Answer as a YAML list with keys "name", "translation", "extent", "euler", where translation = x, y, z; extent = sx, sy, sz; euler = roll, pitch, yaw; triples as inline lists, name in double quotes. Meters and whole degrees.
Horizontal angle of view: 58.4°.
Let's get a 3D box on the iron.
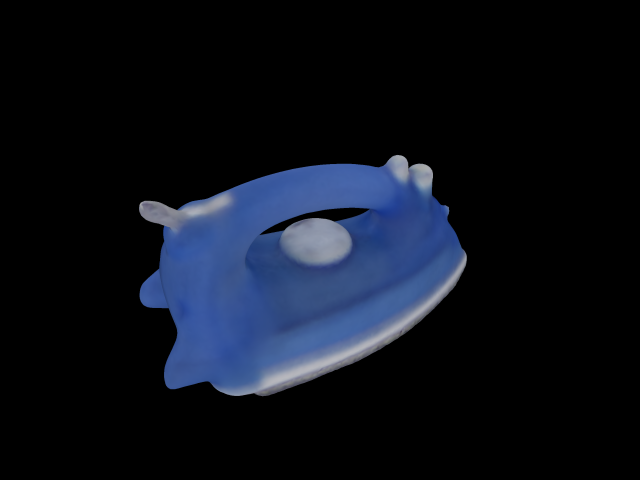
- name: "iron"
  translation: [0.004, 0.001, 0.400]
  extent: [0.259, 0.141, 0.118]
  euler: [-18, 44, -19]
